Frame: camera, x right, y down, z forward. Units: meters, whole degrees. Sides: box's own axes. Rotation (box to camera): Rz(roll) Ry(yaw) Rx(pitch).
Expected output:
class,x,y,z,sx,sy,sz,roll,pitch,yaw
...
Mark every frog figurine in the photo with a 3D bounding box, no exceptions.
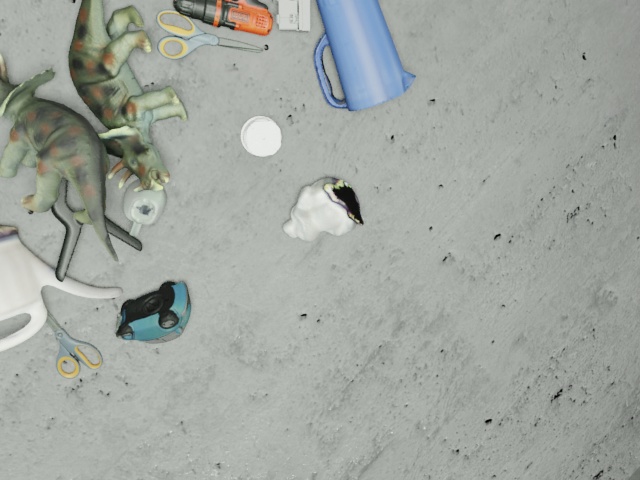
class,x,y,z,sx,sy,sz,roll,pitch,yaw
frog figurine,0.003,-0.056,1.106,0.136,0.126,0.157,34,131,-31

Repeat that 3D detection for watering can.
class,x,y,z,sx,sy,sz,roll,pitch,yaw
watering can,-0.566,0.077,0.952,0.351,0.103,0.223,-21,97,-37
